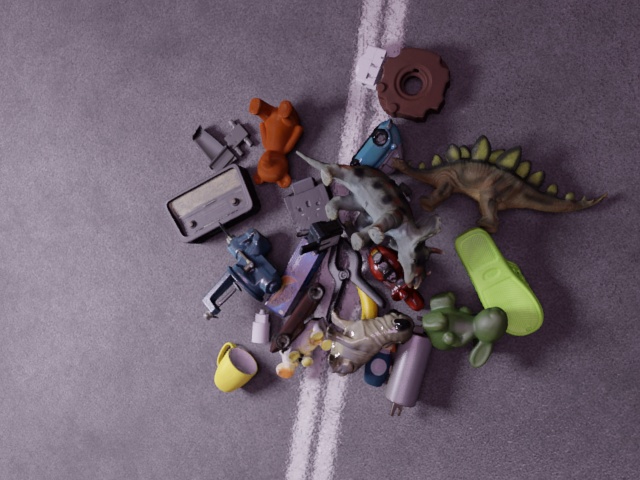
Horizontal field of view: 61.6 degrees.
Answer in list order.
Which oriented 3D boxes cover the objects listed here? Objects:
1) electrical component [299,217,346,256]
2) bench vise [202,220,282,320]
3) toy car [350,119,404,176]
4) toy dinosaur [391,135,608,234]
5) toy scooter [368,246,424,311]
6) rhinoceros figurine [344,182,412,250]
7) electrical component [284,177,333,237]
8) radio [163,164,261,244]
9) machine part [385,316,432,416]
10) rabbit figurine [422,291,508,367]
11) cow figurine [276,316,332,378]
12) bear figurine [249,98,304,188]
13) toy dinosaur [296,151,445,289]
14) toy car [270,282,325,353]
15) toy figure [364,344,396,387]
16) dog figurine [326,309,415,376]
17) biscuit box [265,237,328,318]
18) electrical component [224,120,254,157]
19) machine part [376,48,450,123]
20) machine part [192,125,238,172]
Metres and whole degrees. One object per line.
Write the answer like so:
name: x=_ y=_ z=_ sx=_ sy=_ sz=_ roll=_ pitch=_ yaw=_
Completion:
electrical component: x=-0.003 y=-0.004 z=1.263 sx=0.119 sy=0.074 sz=0.048 roll=-21 pitch=59 yaw=-20
bench vise: x=-0.210 y=0.091 z=1.326 sx=0.240 sy=0.128 sz=0.224 roll=-46 pitch=64 yaw=-2
toy car: x=0.145 y=-0.200 z=1.272 sx=0.103 sy=0.109 sz=0.161 roll=36 pitch=107 yaw=-5
toy dinosaur: x=0.390 y=-0.119 z=1.207 sx=0.472 sy=0.105 sz=0.198 roll=19 pitch=89 yaw=5
toy scooter: x=0.174 y=0.090 z=1.239 sx=0.075 sy=0.135 sz=0.184 roll=-40 pitch=79 yaw=12
rhinoceros figurine: x=0.139 y=-0.063 z=1.283 sx=0.112 sy=0.073 sz=0.190 roll=41 pitch=98 yaw=13
electrical component: x=-0.022 y=-0.085 z=1.333 sx=0.115 sy=0.058 sz=0.134 roll=-21 pitch=84 yaw=11
radio: x=-0.275 y=-0.088 z=1.388 sx=0.230 sy=0.073 sz=0.131 roll=-26 pitch=82 yaw=13
machine part: x=0.209 y=0.296 z=1.256 sx=0.079 sy=0.079 sz=0.243 roll=16 pitch=91 yaw=14
rabbit figurine: x=0.332 y=0.201 z=1.189 sx=0.170 sy=0.121 sz=0.159 roll=-9 pitch=109 yaw=33
cow figurine: x=-0.047 y=0.260 z=1.319 sx=0.167 sy=0.098 sz=0.068 roll=-43 pitch=116 yaw=14
bear figurine: x=-0.118 y=-0.234 z=1.327 sx=0.120 sy=0.132 sz=0.195 roll=14 pitch=86 yaw=22
toy dinosaur: x=0.124 y=-0.086 z=1.192 sx=0.405 sy=0.192 sz=0.131 roll=57 pitch=146 yaw=21
toy car: x=-0.052 y=0.189 z=1.289 sx=0.053 sy=0.089 sz=0.202 roll=36 pitch=74 yaw=-6
toy figure: x=0.150 y=0.271 z=1.283 sx=0.064 sy=0.058 sz=0.154 roll=17 pitch=91 yaw=-23
dog figurine: x=0.119 y=0.243 z=1.228 sx=0.191 sy=0.121 sz=0.172 roll=2 pitch=127 yaw=11
biscuit box: x=-0.058 y=0.091 z=1.336 sx=0.063 sy=0.059 sz=0.202 roll=31 pitch=96 yaw=13
electrical component: x=-0.217 y=-0.268 z=1.404 sx=0.063 sy=0.021 sz=0.094 roll=-42 pitch=80 yaw=10
machine part: x=0.223 y=-0.368 z=1.278 sx=0.180 sy=0.056 sz=0.179 roll=0 pitch=88 yaw=13
machine part: x=-0.283 y=-0.237 z=1.411 sx=0.084 sy=0.039 sz=0.139 roll=-44 pitch=80 yaw=20
